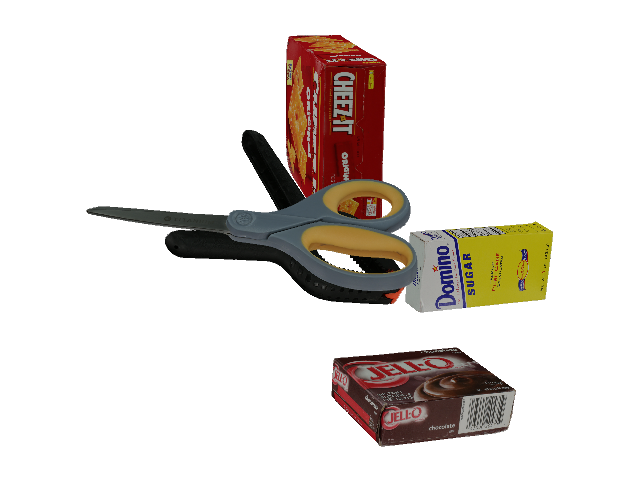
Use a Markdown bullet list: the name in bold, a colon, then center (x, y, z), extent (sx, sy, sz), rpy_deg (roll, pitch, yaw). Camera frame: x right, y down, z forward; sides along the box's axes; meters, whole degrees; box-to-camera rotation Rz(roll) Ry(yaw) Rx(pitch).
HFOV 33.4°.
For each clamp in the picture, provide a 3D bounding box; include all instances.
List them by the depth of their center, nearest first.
- **clamp**: center (-0.024, 0.002, 0.957), extent (0.210, 0.164, 0.036), rpy_deg (34, -39, 7)

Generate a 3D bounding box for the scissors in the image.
- **scissors**: center (-0.032, -0.019, 0.655), extent (0.202, 0.016, 0.096), rpy_deg (17, 45, 15)

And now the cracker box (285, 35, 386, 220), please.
- **cracker box**: center (0.011, -0.123, 1.132), extent (0.072, 0.164, 0.214), rpy_deg (-3, 19, -9)

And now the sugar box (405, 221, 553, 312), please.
- **sugar box**: center (0.192, 0.032, 1.294), extent (0.176, 0.093, 0.048), rpy_deg (-6, 20, -22)

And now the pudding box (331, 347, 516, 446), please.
- **pudding box**: center (0.076, 0.116, 0.809), extent (0.113, 0.039, 0.090), rpy_deg (0, 17, -23)
